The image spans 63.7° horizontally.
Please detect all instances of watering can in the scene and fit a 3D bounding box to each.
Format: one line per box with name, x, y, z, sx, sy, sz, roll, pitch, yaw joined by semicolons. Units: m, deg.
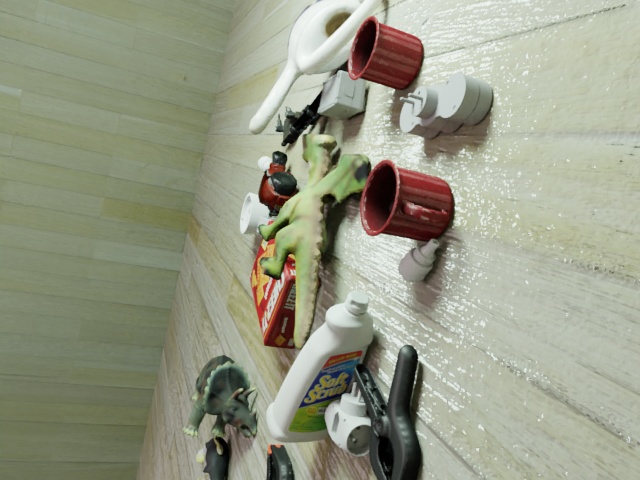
watering can;-0.019;-0.351;0.966;0.345;0.103;0.228;-44;25;10

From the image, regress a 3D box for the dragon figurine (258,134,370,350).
dragon figurine;0.003;-0.044;0.869;0.238;0.121;0.420;-54;31;31
